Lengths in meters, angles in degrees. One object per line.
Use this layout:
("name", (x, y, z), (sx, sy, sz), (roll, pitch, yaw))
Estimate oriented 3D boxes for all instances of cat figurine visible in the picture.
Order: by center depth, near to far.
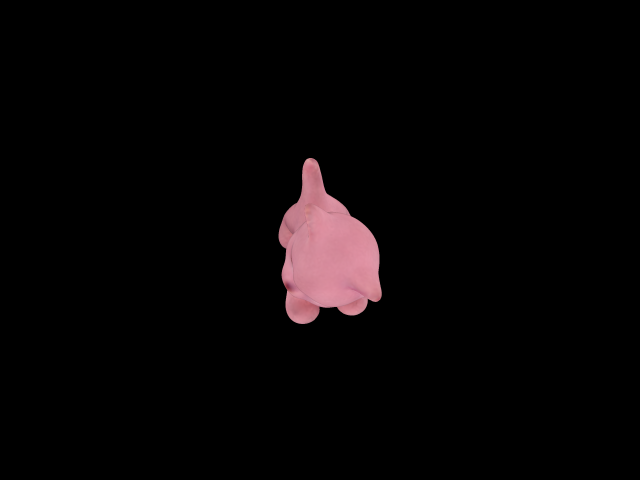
("cat figurine", (0.004, 0.001, 0.400), (0.067, 0.118, 0.127), (-8, 56, -5))
